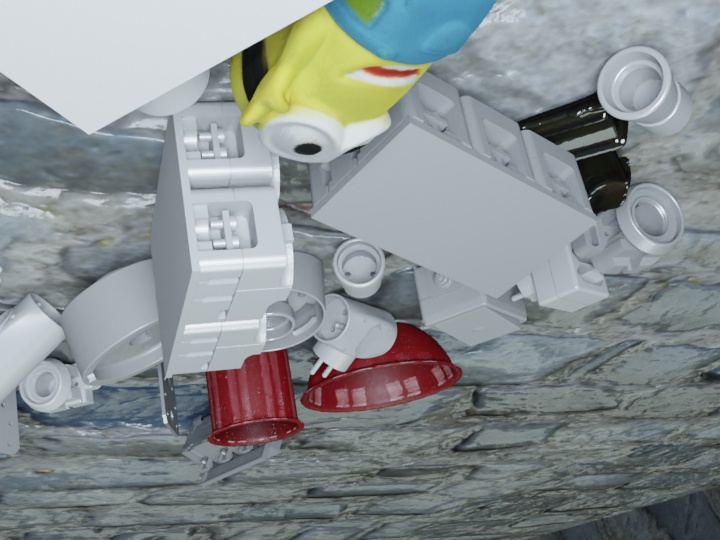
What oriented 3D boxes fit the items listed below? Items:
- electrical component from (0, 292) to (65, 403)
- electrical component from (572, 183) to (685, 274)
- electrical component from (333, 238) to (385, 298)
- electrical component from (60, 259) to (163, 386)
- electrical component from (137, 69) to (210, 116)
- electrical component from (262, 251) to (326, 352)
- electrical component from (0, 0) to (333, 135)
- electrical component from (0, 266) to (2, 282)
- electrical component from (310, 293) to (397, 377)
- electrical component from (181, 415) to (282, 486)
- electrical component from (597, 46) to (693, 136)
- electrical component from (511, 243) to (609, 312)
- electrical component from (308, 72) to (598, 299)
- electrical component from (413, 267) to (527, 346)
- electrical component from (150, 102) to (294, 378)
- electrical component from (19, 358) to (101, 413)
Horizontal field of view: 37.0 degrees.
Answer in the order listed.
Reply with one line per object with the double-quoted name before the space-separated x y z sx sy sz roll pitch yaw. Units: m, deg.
"electrical component" -0.267 0.055 0.833 0.077 0.044 0.079 -45 -161 -2
"electrical component" 0.211 -0.032 0.828 0.078 0.058 0.057 0 160 -24
"electrical component" 0.000 0.000 0.840 0.040 0.040 0.046 -10 164 -1
"electrical component" -0.170 0.032 0.800 0.108 0.060 0.108 -30 166 -8
"electrical component" -0.100 -0.106 0.513 0.045 0.045 0.055 -12 158 4
"electrical component" -0.075 0.020 0.856 0.099 0.064 0.099 -8 145 -6
"electrical component" -0.070 -0.136 0.393 0.186 0.060 0.105 -22 141 28
"electrical component" -0.274 0.004 0.705 0.074 0.052 0.138 -2 158 -22
"electrical component" -0.016 0.064 0.960 0.079 0.043 0.077 -54 145 11
"electrical component" -0.144 0.188 1.213 0.063 0.078 0.121 37 137 -23
"electrical component" 0.176 -0.104 0.650 0.044 0.044 0.065 -22 161 29
"electrical component" 0.152 0.002 0.875 0.047 0.065 0.077 12 150 -44
"electrical component" 0.054 -0.053 0.644 0.150 0.061 0.089 23 133 -33
"electrical component" 0.091 0.023 0.908 0.062 0.061 0.096 -22 156 29
"electrical component" -0.090 -0.013 0.671 0.060 0.105 0.186 -4 158 -16
"electrical component" -0.277 0.106 0.976 0.066 0.048 0.055 -14 166 10
